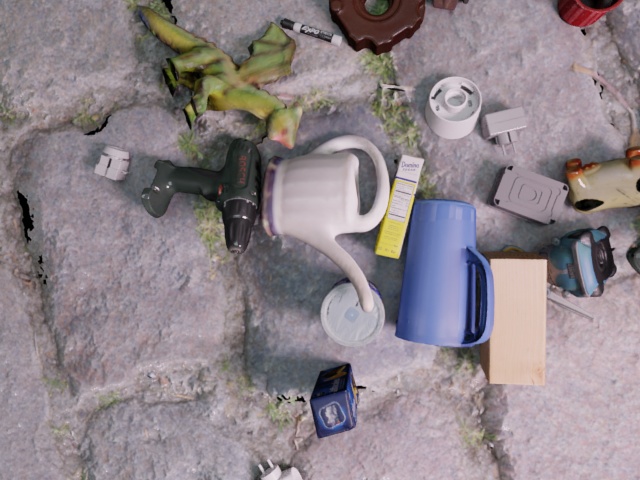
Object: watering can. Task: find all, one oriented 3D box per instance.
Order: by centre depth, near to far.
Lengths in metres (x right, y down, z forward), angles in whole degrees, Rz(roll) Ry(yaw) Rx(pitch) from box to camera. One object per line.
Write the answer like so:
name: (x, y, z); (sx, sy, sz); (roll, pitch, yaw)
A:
watering can: (0.003, -0.044, 0.866); (0.224, 0.102, 0.356); (-3, 56, 14)

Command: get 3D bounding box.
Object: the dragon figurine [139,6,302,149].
dragon figurine: (-0.163, -0.329, 0.952); (0.244, 0.120, 0.416); (-23, 70, -14)
